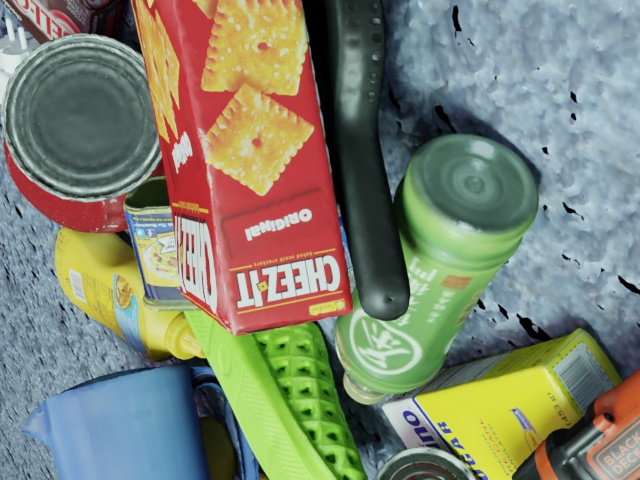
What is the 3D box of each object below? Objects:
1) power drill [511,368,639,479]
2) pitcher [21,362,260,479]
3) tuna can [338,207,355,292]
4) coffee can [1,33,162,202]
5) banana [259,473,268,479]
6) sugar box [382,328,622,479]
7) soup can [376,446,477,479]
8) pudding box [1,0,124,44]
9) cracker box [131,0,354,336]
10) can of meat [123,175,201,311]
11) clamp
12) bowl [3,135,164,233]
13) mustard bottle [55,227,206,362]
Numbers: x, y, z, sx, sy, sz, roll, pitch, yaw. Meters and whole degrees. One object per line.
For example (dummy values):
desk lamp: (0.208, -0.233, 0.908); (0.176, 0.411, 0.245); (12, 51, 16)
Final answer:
power drill: (0.181, 0.157, 0.505); (0.188, 0.057, 0.185); (46, 117, 10)
pitcher: (-0.137, 0.229, 0.907); (0.149, 0.144, 0.243); (-20, 82, 29)
tuna can: (-0.005, 0.001, 0.704); (0.086, 0.033, 0.086); (35, 142, 32)
coffee can: (-0.149, -0.082, 0.713); (0.103, 0.103, 0.140); (63, 177, -9)
banana: (-0.071, 0.287, 1.048); (0.070, 0.037, 0.198); (50, 148, 11)
sugar box: (0.114, 0.115, 0.631); (0.093, 0.048, 0.177); (57, 148, 0)
soup can: (0.055, 0.180, 0.668); (0.068, 0.068, 0.102); (46, 150, 18)
pudding box: (-0.197, -0.184, 0.800); (0.113, 0.039, 0.090); (49, 148, 13)
cracker box: (-0.052, -0.067, 0.575); (0.164, 0.072, 0.214); (-166, 67, -75)
can of meat: (-0.084, 0.001, 0.761); (0.102, 0.057, 0.084); (-2, 120, 13)
clamp: (0.007, -0.070, 0.574); (0.165, 0.036, 0.210); (-166, 72, -73)
bowl: (-0.193, -0.057, 0.844); (0.162, 0.055, 0.162); (21, 144, 16)
mustard bottle: (-0.159, 0.054, 0.941); (0.192, 0.058, 0.096); (29, 134, 39)
